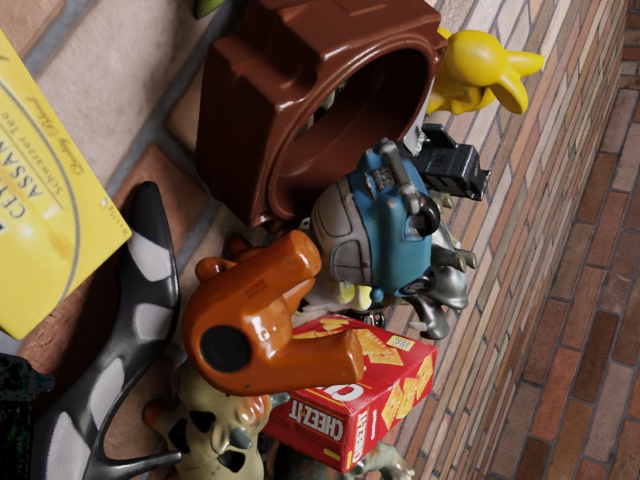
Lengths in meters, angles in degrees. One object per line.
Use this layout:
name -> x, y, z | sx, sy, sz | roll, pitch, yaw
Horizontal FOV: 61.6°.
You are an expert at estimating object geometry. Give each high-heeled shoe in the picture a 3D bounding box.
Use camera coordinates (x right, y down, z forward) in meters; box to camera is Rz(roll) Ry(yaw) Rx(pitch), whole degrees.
high-heeled shoe -> -0.178, 0.080, 0.398 | 0.145, 0.086, 0.248 | -3, 83, -19

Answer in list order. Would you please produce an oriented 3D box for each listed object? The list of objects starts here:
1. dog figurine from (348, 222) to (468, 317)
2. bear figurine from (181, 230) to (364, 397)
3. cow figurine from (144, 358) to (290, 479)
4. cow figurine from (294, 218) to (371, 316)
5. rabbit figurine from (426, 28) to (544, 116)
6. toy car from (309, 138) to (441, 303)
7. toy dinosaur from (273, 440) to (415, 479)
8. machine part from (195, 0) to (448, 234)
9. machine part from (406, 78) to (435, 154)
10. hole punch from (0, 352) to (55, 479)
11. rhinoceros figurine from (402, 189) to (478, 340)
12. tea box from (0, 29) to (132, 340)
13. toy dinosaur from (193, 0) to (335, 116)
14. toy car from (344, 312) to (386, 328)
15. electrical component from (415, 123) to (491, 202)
dog figurine -> 0.102, 0.025, 0.775 | 0.190, 0.121, 0.172 | 10, 51, -37
bear figurine -> -0.034, 0.048, 0.454 | 0.196, 0.132, 0.120 | -53, 120, -74
cow figurine -> -0.091, 0.176, 0.490 | 0.085, 0.127, 0.194 | -41, 138, -47
cow figurine -> 0.000, -0.003, 0.597 | 0.068, 0.098, 0.167 | 18, 64, -55
rabbit figurine -> 0.208, -0.224, 0.727 | 0.173, 0.162, 0.121 | 3, 109, -77
toy car -> 0.043, -0.007, 0.475 | 0.161, 0.103, 0.109 | 76, -4, -61
toy dinosaur -> 0.007, 0.265, 0.590 | 0.192, 0.131, 0.405 | 47, 24, -28
machine part -> 0.003, -0.110, 0.454 | 0.201, 0.087, 0.201 | -31, 159, -34
machine part -> 0.095, -0.170, 0.676 | 0.079, 0.079, 0.243 | 11, 96, -59
hole punch -> -0.233, 0.118, 0.297 | 0.142, 0.092, 0.116 | 30, 48, -55
rhinoceros figurine -> 0.131, 0.030, 0.664 | 0.073, 0.112, 0.190 | -22, 98, -63
tea box -> -0.191, -0.038, 0.290 | 0.098, 0.068, 0.169 | -54, 144, -30
toy dinosaur -> -0.030, -0.255, 0.422 | 0.198, 0.105, 0.470 | -57, 151, -13
toy car -> 0.054, 0.188, 0.800 | 0.089, 0.053, 0.202 | 4, 101, -56
electrical component -> 0.161, -0.096, 0.677 | 0.119, 0.075, 0.047 | 33, 75, -52
